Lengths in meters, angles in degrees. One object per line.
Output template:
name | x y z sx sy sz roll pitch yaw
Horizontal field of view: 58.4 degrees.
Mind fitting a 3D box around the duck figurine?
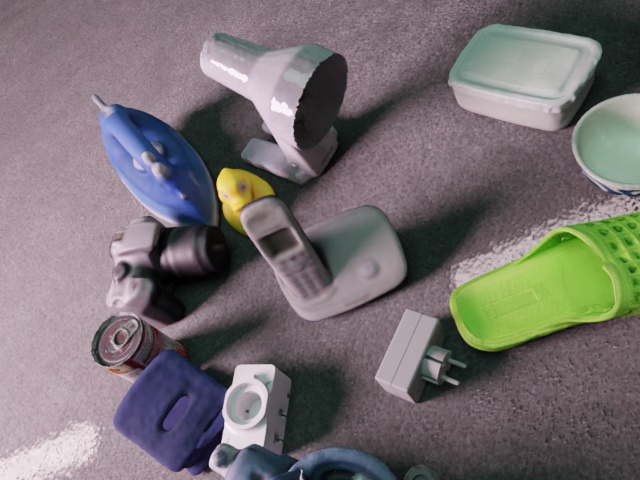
duck figurine | -0.109 -0.065 0.777 0.077 0.086 0.104 -27 54 5

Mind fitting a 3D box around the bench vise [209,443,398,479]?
bench vise | -0.024 0.230 0.476 0.206 0.220 0.121 -2 60 22

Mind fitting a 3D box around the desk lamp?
desk lamp | -0.051 -0.168 0.736 0.202 0.214 0.118 23 71 32

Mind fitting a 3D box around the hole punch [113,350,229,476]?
hole punch | -0.153 0.190 0.636 0.100 0.091 0.109 24 72 33

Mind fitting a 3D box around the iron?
iron | -0.243 -0.117 0.832 0.119 0.142 0.257 -43 54 -6

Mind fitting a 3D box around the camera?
camera | -0.199 0.029 0.749 0.136 0.101 0.143 -9 57 18

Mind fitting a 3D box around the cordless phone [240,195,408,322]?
cordless phone | 0.006 0.002 0.626 0.147 0.185 0.094 -27 54 6
